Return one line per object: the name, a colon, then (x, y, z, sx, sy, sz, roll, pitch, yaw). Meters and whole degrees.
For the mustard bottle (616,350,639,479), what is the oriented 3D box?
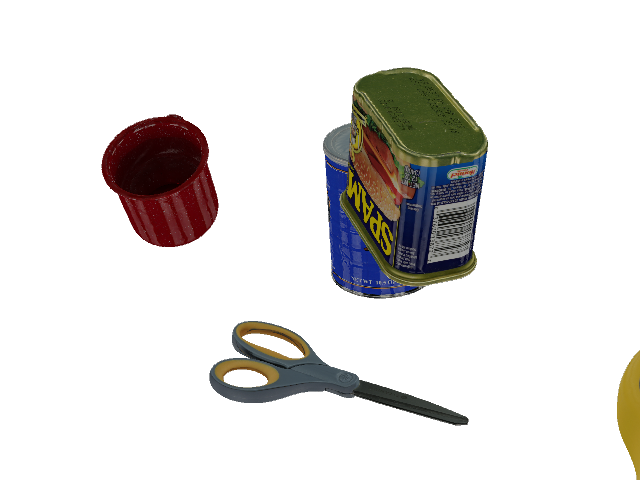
mustard bottle: (0.198, 0.096, 0.530, 0.096, 0.058, 0.191, 4, 39, 10)

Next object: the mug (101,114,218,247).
mug: (-0.135, -0.058, 0.946, 0.093, 0.117, 0.081, -1, -36, 8)

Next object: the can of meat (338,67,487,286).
can of meat: (0.052, -0.039, 0.606, 0.057, 0.084, 0.102, -10, 39, -17)

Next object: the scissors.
scissors: (0.001, 0.114, 0.799, 0.202, 0.016, 0.096, 25, 40, 32)

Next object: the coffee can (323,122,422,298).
coffee can: (0.057, -0.031, 1.009, 0.103, 0.140, 0.103, -3, 29, 1)
